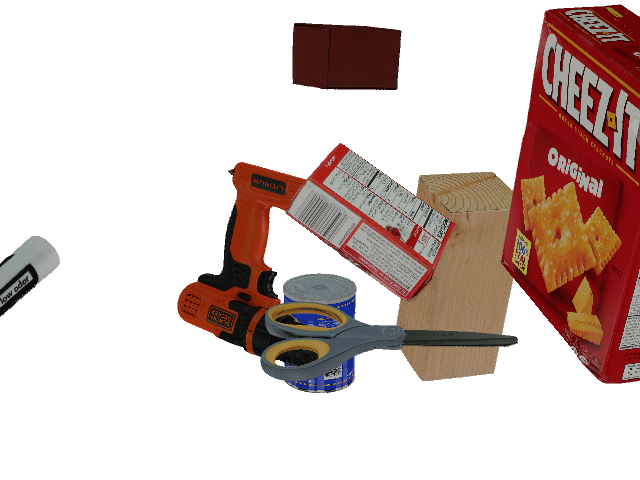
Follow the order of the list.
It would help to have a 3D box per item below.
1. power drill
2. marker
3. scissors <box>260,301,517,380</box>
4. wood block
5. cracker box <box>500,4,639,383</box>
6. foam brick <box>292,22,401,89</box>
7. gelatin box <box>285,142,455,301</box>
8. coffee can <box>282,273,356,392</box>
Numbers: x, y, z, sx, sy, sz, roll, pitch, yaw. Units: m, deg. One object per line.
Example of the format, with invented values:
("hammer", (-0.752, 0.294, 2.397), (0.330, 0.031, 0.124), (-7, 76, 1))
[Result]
("power drill", (-0.050, 0.024, 1.089), (0.185, 0.188, 0.057), (19, 3, 28))
("marker", (-0.162, 0.040, 0.470), (0.020, 0.020, 0.121), (0, 35, 39))
("scissors", (0.041, 0.085, 0.823), (0.202, 0.016, 0.096), (10, 37, 24))
("wood block", (0.147, 0.039, 1.150), (0.090, 0.206, 0.090), (-4, 29, -17))
("cracker box", (0.200, -0.033, 0.741), (0.072, 0.214, 0.164), (-7, 33, -16))
("foam brick", (0.022, -0.154, 0.898), (0.078, 0.051, 0.053), (-5, 16, -35))
("gelatin box", (0.031, -0.012, 0.621), (0.089, 0.030, 0.073), (36, 26, 0))
("coffee can", (-0.001, 0.129, 1.506), (0.103, 0.140, 0.103), (0, 19, 0))
